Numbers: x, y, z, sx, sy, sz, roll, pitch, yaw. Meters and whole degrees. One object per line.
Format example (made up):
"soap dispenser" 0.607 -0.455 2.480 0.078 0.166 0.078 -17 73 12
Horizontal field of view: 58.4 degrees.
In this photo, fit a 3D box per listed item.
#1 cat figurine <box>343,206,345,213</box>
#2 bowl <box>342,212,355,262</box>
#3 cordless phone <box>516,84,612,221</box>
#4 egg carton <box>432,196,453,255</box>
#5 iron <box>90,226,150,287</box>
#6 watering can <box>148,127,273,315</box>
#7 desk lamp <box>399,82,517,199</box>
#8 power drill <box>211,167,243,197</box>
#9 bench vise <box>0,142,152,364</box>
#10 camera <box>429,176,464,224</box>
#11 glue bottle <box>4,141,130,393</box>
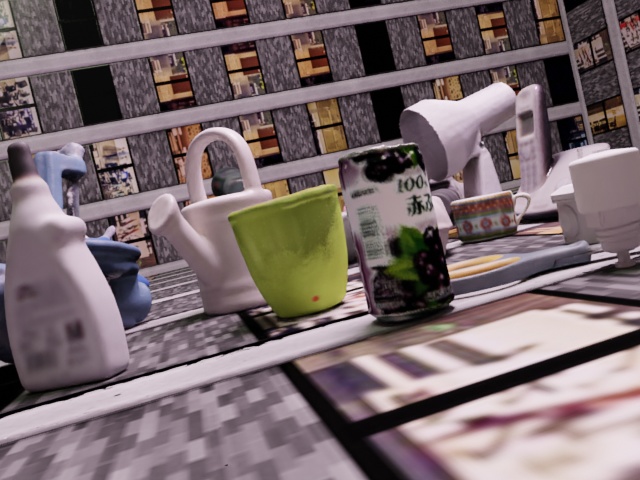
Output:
"cat figurine" 0.000 -0.022 0.978 0.127 0.118 0.067 -12 2 22
"bowl" 0.008 0.003 0.848 0.167 0.075 0.167 -13 2 1
"cordless phone" 0.310 -0.122 0.757 0.094 0.185 0.147 -14 2 -18
"egg carton" 0.100 -0.010 0.678 0.107 0.069 0.150 -13 2 5
"iron" -0.405 0.065 0.881 0.118 0.141 0.259 -11 3 42
"watering can" -0.099 -0.024 0.610 0.100 0.194 0.173 -13 2 15
"desk lamp" 0.241 -0.124 0.873 0.203 0.213 0.118 -14 2 -14
"power drill" -0.150 -0.036 1.052 0.076 0.208 0.229 -14 2 -16
"bench vise" -0.270 0.004 0.593 0.121 0.220 0.208 -13 2 10
"camera" 0.229 -0.073 1.139 0.142 0.101 0.137 -12 2 24
"glue bottle" -0.189 0.016 0.401 0.078 0.173 0.037 -13 2 15
